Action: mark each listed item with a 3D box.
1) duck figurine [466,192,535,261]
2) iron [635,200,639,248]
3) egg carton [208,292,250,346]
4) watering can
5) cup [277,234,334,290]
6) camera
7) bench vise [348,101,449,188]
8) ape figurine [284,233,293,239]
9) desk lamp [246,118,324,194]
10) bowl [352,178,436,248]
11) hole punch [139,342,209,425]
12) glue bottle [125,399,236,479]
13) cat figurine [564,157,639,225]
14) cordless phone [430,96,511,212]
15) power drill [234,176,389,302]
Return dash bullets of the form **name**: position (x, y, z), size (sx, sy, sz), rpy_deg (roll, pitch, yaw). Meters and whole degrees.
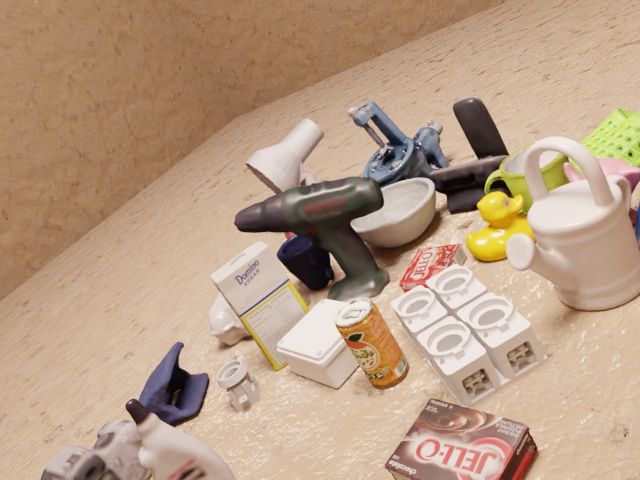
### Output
- **duck figurine**: position (0.253, -0.026, 0.819), size (0.104, 0.086, 0.077), rpy_deg (-25, 22, 12)
- **iron**: position (0.456, -0.109, 0.669), size (0.258, 0.142, 0.118), rpy_deg (-32, 22, -6)
- **egg carton**: position (-0.134, 0.117, 1.017), size (0.107, 0.069, 0.150), rpy_deg (-23, 23, 18)
- **watering can**: position (0.279, -0.021, 0.628), size (0.100, 0.194, 0.173), rpy_deg (-7, 31, 45)
- **cup**: position (-0.011, 0.043, 0.990), size (0.092, 0.095, 0.117), rpy_deg (-33, 22, -7)
- **camera**: position (-0.313, 0.311, 0.775), size (0.136, 0.101, 0.143), rpy_deg (-11, 28, 39)
- **bench vise**: position (0.145, -0.192, 1.136), size (0.121, 0.220, 0.208), rpy_deg (-5, 32, 46)
- **ape figurine**: position (-0.042, -0.008, 1.143), size (0.078, 0.092, 0.076), rpy_deg (-37, 23, -18)
- **desk lamp**: position (-0.030, -0.143, 1.258), size (0.203, 0.214, 0.117), rpy_deg (-35, 22, -13)
- **bowl**: position (0.136, -0.036, 1.004), size (0.167, 0.075, 0.167), rpy_deg (-25, 22, 11)
- **hole punch**: position (-0.239, 0.226, 0.880), size (0.101, 0.091, 0.108), rpy_deg (-26, 22, 11)
- **glue bottle**: position (-0.164, 0.242, 0.639), size (0.078, 0.173, 0.037), rpy_deg (-38, 23, -19)
- **cat figurine**: position (0.358, -0.068, 0.736), size (0.067, 0.118, 0.127), rpy_deg (-30, 22, -1)
- **cordless phone**: position (0.245, -0.148, 0.961), size (0.147, 0.185, 0.094), rpy_deg (-12, 28, 38)
- **power drill**: position (0.008, 0.003, 0.897), size (0.229, 0.209, 0.075), rpy_deg (-24, 23, 14)
